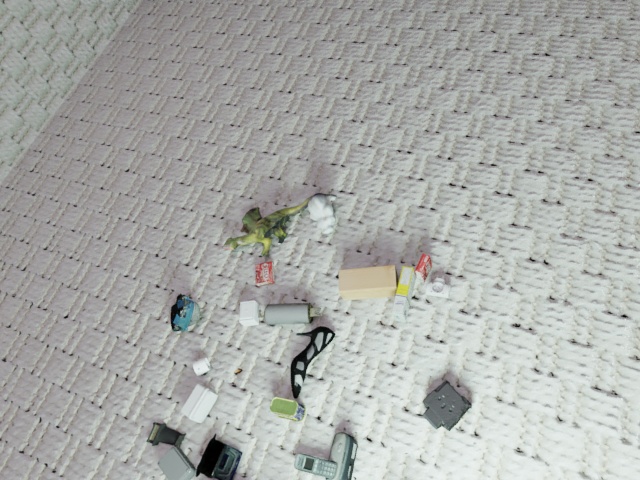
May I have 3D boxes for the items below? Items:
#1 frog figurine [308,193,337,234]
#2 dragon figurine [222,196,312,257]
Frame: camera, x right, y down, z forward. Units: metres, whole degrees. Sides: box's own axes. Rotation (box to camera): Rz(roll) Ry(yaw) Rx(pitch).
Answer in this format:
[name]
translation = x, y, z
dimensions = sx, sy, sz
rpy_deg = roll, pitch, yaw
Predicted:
[frog figurine]
translation = 0.006, -0.104, 2.074
dimensions = 0.136, 0.122, 0.162
rpy_deg = -14, 60, 49
[dragon figurine]
translation = -0.232, -0.081, 2.147
dimensions = 0.245, 0.119, 0.415
rpy_deg = 29, 63, 38
